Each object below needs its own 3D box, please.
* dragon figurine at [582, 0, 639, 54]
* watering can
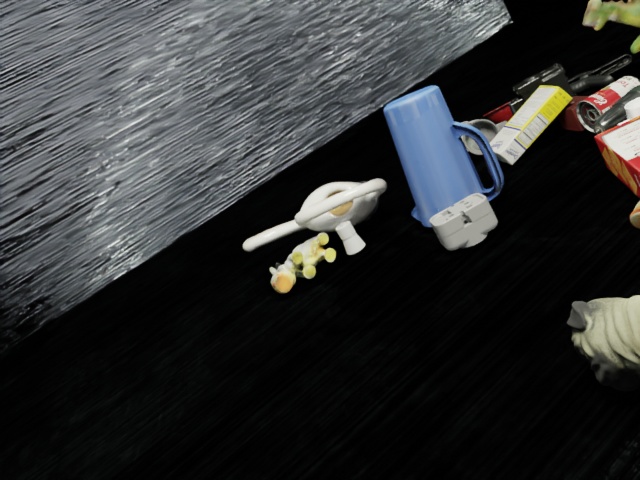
[{"bbox_3d":[0.836,-0.605,1.231,0.408,0.241,0.124,-29,10,15],"label":"dragon figurine"},{"bbox_3d":[0.004,-0.059,1.181,0.345,0.104,0.225,-24,-6,21],"label":"watering can"}]
